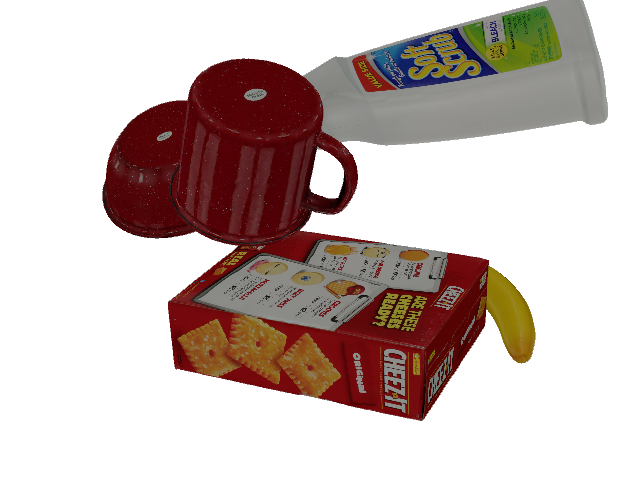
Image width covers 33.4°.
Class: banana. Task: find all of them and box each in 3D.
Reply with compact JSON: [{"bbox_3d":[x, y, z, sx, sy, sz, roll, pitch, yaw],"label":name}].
[{"bbox_3d":[0.171,0.061,1.115,0.069,0.037,0.198,-38,40,-12],"label":"banana"}]

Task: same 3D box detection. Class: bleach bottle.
[{"bbox_3d":[0.080,-0.111,0.804,0.251,0.102,0.068,-12,-43,12],"label":"bleach bottle"}]

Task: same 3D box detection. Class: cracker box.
[{"bbox_3d":[0.011,0.060,0.864,0.214,0.072,0.164,9,26,23],"label":"cracker box"}]

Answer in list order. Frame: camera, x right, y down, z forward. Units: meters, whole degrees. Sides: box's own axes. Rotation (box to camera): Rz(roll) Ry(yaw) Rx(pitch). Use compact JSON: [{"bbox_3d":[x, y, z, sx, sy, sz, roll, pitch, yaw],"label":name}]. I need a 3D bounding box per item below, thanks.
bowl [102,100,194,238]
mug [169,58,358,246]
[{"bbox_3d":[-0.135,-0.079,0.983,0.162,0.162,0.055,0,-41,19],"label":"bowl"},{"bbox_3d":[-0.033,-0.052,0.654,0.117,0.082,0.093,22,45,9],"label":"mug"}]
